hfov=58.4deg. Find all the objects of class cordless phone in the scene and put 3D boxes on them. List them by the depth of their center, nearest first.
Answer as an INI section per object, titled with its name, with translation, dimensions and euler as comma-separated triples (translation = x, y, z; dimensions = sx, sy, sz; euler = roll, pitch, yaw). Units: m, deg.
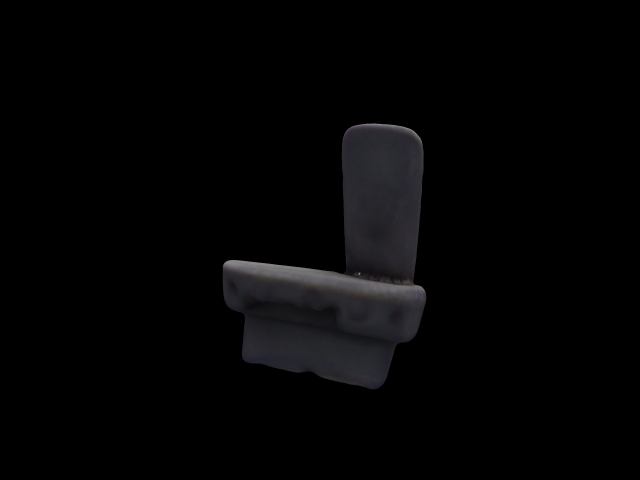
[cordless phone]
translation = 0.004, 0.001, 0.400
dimensions = 0.147, 0.185, 0.094
euler = 5, 32, 9
